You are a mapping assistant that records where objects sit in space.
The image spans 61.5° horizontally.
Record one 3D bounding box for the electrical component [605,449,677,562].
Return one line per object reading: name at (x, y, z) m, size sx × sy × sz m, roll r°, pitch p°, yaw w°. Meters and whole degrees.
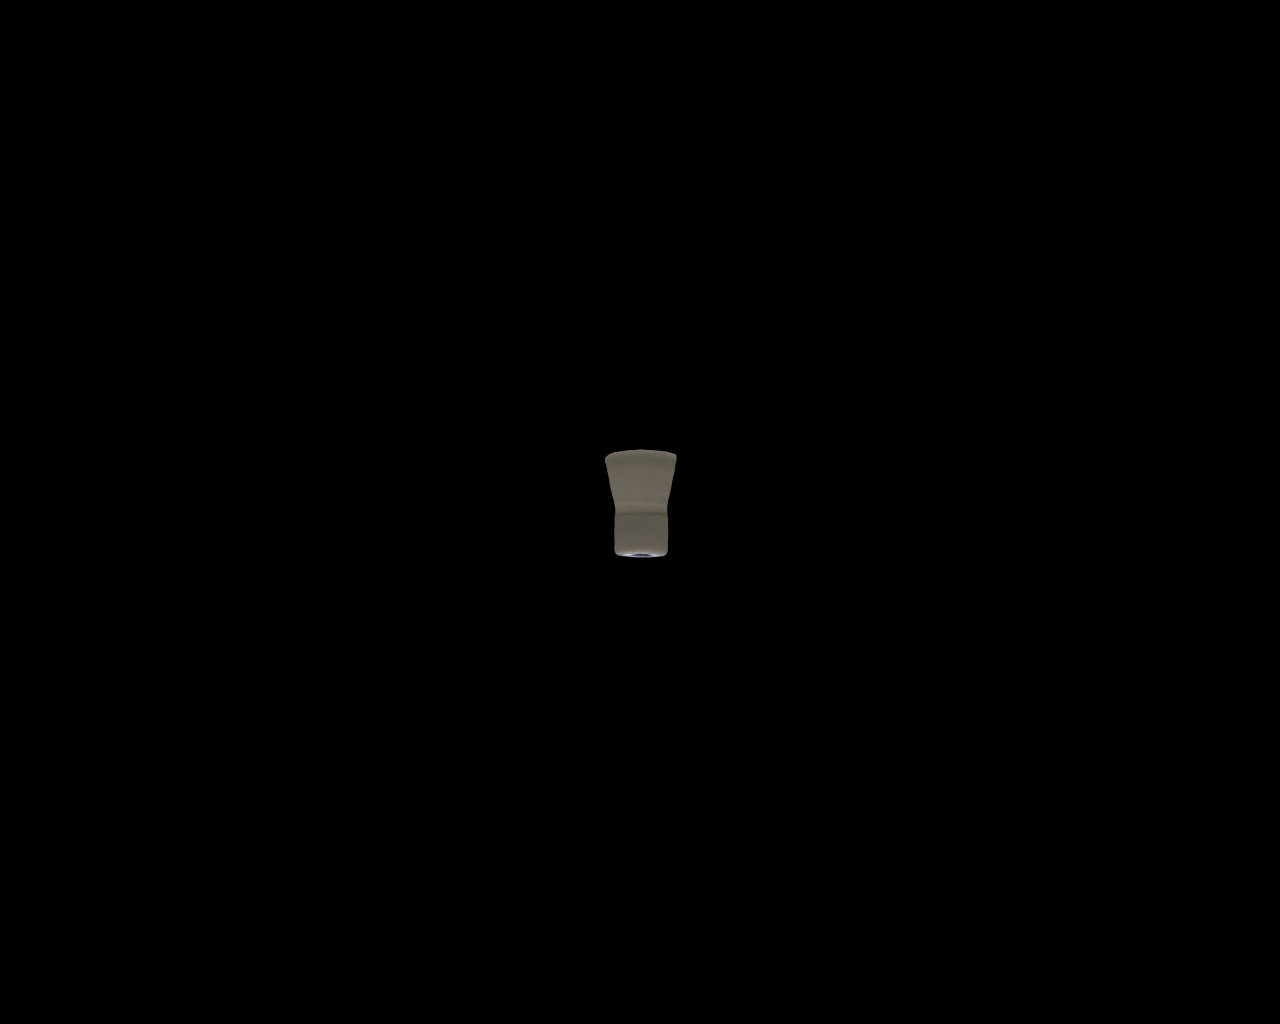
electrical component at (0.001, -0.003, 0.650) m, size 0.044 × 0.065 × 0.044 m, roll 0°, pitch -7°, yaw 0°
